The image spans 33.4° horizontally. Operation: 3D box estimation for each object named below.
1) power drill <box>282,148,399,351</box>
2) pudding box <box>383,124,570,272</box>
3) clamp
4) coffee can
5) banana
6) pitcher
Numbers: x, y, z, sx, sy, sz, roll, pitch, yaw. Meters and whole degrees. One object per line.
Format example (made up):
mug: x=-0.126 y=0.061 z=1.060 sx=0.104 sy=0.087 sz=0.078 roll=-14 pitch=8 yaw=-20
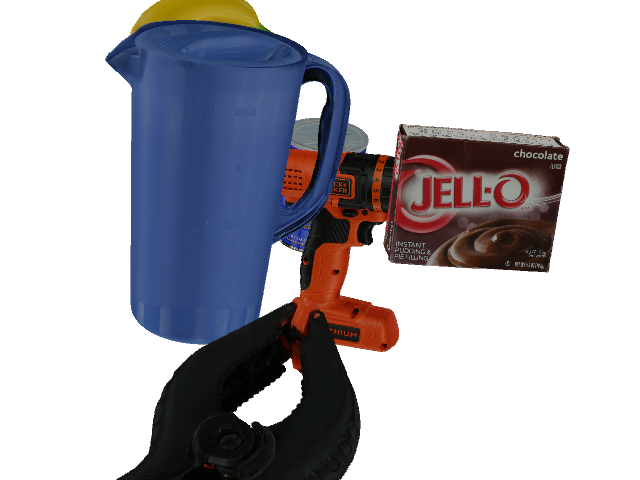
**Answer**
power drill: x=0.042 y=0.008 z=1.011 sx=0.185 sy=0.188 sz=0.057 roll=9 pitch=21 yaw=17
pudding box: x=0.104 y=-0.029 z=0.723 sx=0.113 sy=0.090 sz=0.039 roll=3 pitch=22 yaw=-5
clamp: x=-0.025 y=0.091 z=0.387 sx=0.120 sy=0.039 sz=0.171 roll=24 pitch=49 yaw=17
coffee can: x=0.000 y=-0.068 z=1.320 sx=0.103 sy=0.140 sz=0.103 roll=5 pitch=28 yaw=-3
banana: x=-0.121 y=-0.209 z=1.021 sx=0.070 sy=0.037 sz=0.197 roll=45 pitch=38 yaw=19
pitcher: x=-0.079 y=-0.045 z=0.846 sx=0.149 sy=0.243 sz=0.144 roll=20 pitch=27 yaw=26
